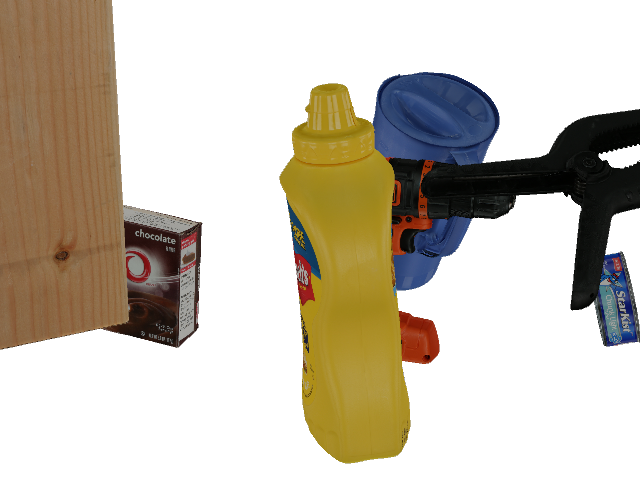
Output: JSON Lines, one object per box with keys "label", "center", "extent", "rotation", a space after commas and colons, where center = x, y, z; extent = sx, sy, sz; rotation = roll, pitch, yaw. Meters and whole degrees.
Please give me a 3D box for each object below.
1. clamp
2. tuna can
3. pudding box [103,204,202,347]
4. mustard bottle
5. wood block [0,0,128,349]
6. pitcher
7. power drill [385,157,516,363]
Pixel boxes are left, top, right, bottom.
{"label": "clamp", "center": [0.205, -0.038, 0.808], "extent": [0.209, 0.036, 0.165], "rotation": [-26, 52, -20]}
{"label": "tuna can", "center": [0.273, 0.055, 0.994], "extent": [0.034, 0.086, 0.086], "rotation": [-11, -2, 12]}
{"label": "pudding box", "center": [-0.144, 0.021, 0.789], "extent": [0.114, 0.090, 0.039], "rotation": [11, 23, 18]}
{"label": "mustard bottle", "center": [0.012, 0.013, 0.558], "extent": [0.058, 0.192, 0.096], "rotation": [-7, 24, -4]}
{"label": "wood block", "center": [-0.170, -0.053, 0.611], "extent": [0.090, 0.206, 0.090], "rotation": [-11, 26, -27]}
{"label": "pitcher", "center": [0.109, -0.052, 1.195], "extent": [0.145, 0.243, 0.149], "rotation": [23, 44, 11]}
{"label": "power drill", "center": [0.079, 0.016, 0.979], "extent": [0.184, 0.188, 0.057], "rotation": [8, 19, 14]}
